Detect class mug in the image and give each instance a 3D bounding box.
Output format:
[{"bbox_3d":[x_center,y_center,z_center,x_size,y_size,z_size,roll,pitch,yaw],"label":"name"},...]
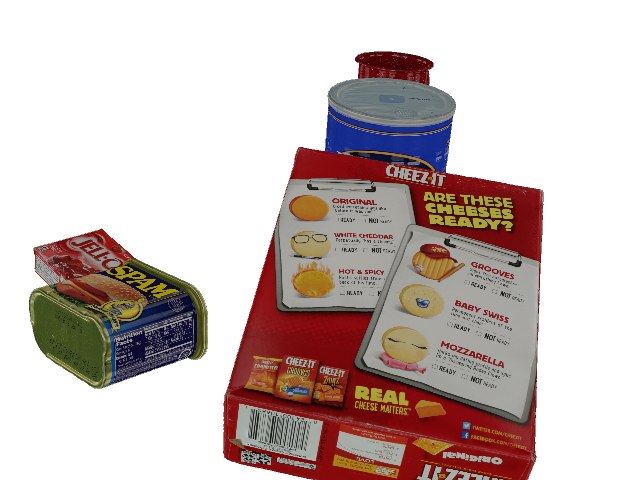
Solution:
[{"bbox_3d":[0.092,-0.177,1.277,0.093,0.081,0.117,20,28,33],"label":"mug"}]

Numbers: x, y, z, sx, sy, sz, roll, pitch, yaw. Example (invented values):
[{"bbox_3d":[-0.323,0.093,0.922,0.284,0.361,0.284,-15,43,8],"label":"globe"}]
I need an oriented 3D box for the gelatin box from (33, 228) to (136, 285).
[{"bbox_3d":[-0.211,0.027,0.984,0.073,0.030,0.089,-18,40,-36],"label":"gelatin box"}]

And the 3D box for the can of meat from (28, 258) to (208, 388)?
[{"bbox_3d":[-0.143,0.057,0.749,0.083,0.057,0.102,-16,26,-41],"label":"can of meat"}]

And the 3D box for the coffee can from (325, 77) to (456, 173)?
[{"bbox_3d":[0.052,-0.052,0.881,0.103,0.140,0.103,3,26,-2],"label":"coffee can"}]

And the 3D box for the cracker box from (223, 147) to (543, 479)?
[{"bbox_3d":[0.044,0.047,0.637,0.164,0.072,0.213,11,43,3],"label":"cracker box"}]
